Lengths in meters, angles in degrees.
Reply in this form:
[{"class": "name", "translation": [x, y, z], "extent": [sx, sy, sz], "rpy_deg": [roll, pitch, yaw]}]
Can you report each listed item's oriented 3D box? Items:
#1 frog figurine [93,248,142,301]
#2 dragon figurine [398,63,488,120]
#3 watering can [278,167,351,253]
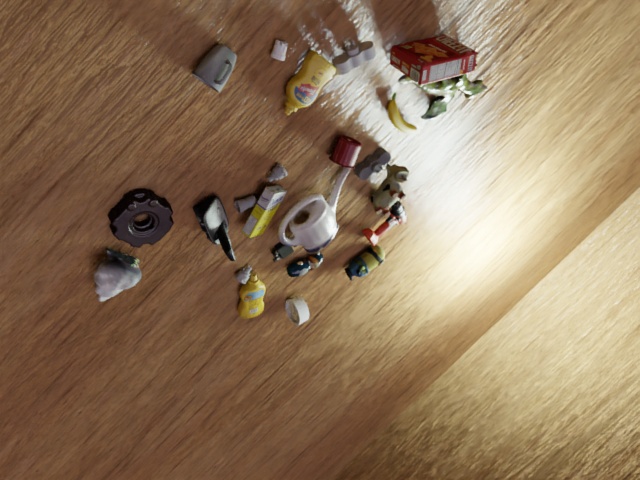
[{"class": "frog figurine", "translation": [-0.605, 0.121, 1.509], "extent": [0.159, 0.124, 0.136], "rpy_deg": [-59, 156, 4]}, {"class": "dragon figurine", "translation": [0.409, -0.501, 1.748], "extent": [0.413, 0.124, 0.237], "rpy_deg": [-20, 143, -21]}, {"class": "watering can", "translation": [0.005, -0.090, 1.794], "extent": [0.350, 0.105, 0.220], "rpy_deg": [-41, 140, -9]}]
